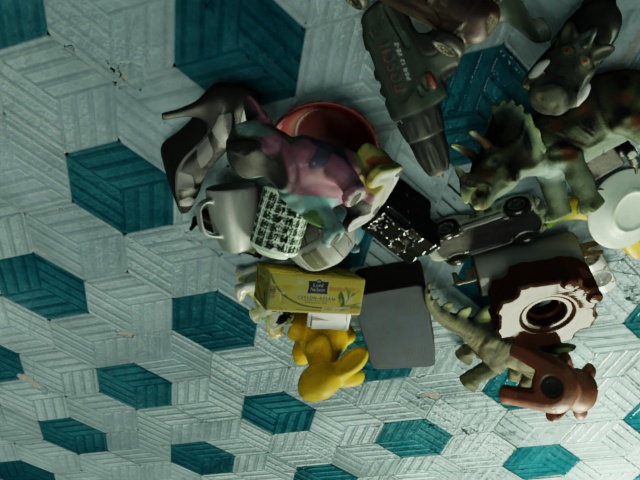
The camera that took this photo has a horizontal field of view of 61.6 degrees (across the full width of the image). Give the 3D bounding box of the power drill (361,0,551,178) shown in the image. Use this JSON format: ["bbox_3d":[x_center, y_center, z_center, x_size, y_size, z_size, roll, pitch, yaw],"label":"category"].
[{"bbox_3d":[0.172,-0.220,0.670,0.207,0.086,0.232,-29,95,23],"label":"power drill"}]

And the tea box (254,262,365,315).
[{"bbox_3d":[-0.020,0.082,0.927,0.169,0.098,0.068,4,98,-21],"label":"tea box"}]

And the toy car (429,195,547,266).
[{"bbox_3d":[0.271,-0.017,0.884,0.202,0.056,0.073,-19,123,17],"label":"toy car"}]

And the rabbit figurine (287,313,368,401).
[{"bbox_3d":[0.009,0.241,1.046,0.162,0.173,0.121,9,127,3],"label":"rabbit figurine"}]

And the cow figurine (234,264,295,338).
[{"bbox_3d":[-0.087,0.115,1.018,0.098,0.068,0.167,-19,127,12],"label":"cow figurine"}]

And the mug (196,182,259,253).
[{"bbox_3d":[-0.142,-0.032,0.848,0.081,0.109,0.107,6,110,39],"label":"mug"}]

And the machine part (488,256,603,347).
[{"bbox_3d":[0.361,0.105,0.871,0.179,0.056,0.179,0,132,0],"label":"machine part"}]

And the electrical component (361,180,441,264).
[{"bbox_3d":[0.131,-0.032,0.842,0.134,0.115,0.058,33,129,-23],"label":"electrical component"}]

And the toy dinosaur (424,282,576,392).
[{"bbox_3d":[0.349,0.197,1.029,0.471,0.105,0.198,20,121,-26],"label":"toy dinosaur"}]

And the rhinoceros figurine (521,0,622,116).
[{"bbox_3d":[0.300,-0.210,0.631,0.073,0.190,0.112,37,155,4],"label":"rhinoceros figurine"}]

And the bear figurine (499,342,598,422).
[{"bbox_3d":[0.422,0.256,0.969,0.132,0.120,0.195,13,176,37],"label":"bear figurine"}]

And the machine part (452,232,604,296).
[{"bbox_3d":[0.347,0.042,0.905,0.243,0.079,0.079,-13,128,10],"label":"machine part"}]

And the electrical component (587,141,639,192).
[{"bbox_3d":[0.417,-0.117,0.793,0.102,0.045,0.078,-29,124,25],"label":"electrical component"}]

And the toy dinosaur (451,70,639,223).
[{"bbox_3d":[0.369,-0.152,0.719,0.405,0.131,0.192,-31,90,10],"label":"toy dinosaur"}]

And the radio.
[{"bbox_3d":[0.144,0.149,1.024,0.131,0.073,0.229,-8,127,12],"label":"radio"}]

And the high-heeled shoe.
[{"bbox_3d":[-0.165,-0.135,0.826,0.145,0.086,0.248,-15,151,-19],"label":"high-heeled shoe"}]

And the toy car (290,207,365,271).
[{"bbox_3d":[-0.002,-0.003,0.885,0.162,0.103,0.109,-28,122,21],"label":"toy car"}]

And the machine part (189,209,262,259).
[{"bbox_3d":[-0.154,-0.014,0.932,0.139,0.039,0.084,20,137,-15],"label":"machine part"}]

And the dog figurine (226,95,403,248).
[{"bbox_3d":[-0.020,-0.109,0.731,0.219,0.191,0.108,41,133,15],"label":"dog figurine"}]

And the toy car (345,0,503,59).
[{"bbox_3d":[0.108,-0.280,0.602,0.089,0.202,0.053,-53,158,4],"label":"toy car"}]
